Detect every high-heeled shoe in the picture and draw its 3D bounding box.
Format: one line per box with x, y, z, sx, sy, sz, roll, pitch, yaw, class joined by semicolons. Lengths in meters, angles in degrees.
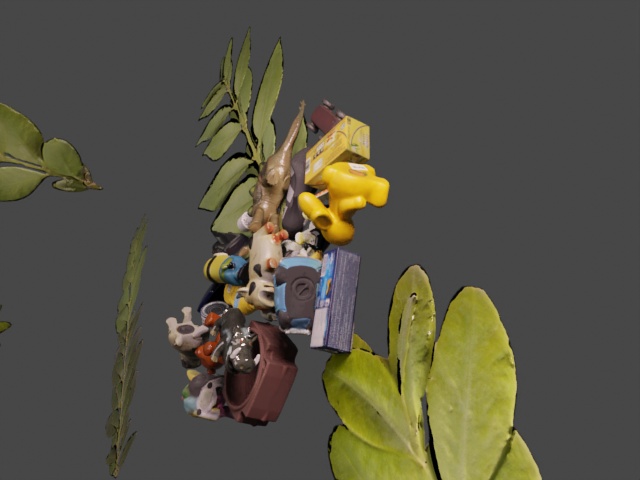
-0.043;-0.120;1.366;0.145;0.086;0.249;94;10;-46;high-heeled shoe

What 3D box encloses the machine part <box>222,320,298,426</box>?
-0.143;0.300;1.227;0.201;0.087;0.201;33;-77;61;machine part

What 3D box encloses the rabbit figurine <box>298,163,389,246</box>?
0.044;-0.061;1.086;0.122;0.162;0.173;50;-45;45;rabbit figurine

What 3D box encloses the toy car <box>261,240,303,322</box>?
-0.096;0.099;1.304;0.074;0.056;0.201;6;-101;54;toy car

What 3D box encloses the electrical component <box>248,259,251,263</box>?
-0.159;0.060;1.455;0.102;0.045;0.078;-14;-148;54;electrical component

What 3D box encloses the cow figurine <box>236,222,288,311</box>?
-0.134;0.071;1.248;0.127;0.085;0.195;-29;-126;36;cow figurine

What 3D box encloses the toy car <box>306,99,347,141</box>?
0.021;-0.292;1.346;0.089;0.053;0.202;-52;-152;11;toy car

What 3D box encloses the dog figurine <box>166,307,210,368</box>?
-0.377;0.313;1.540;0.172;0.121;0.190;-36;140;-61;dog figurine

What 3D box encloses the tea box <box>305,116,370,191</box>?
0.038;-0.194;1.237;0.169;0.068;0.098;-32;-133;48;tea box

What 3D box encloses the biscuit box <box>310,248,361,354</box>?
0.033;0.118;1.056;0.059;0.063;0.202;-23;-127;55;biscuit box

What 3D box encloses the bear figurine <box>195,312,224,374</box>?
-0.288;0.288;1.449;0.196;0.132;0.120;-33;-133;40;bear figurine

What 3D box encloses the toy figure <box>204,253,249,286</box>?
-0.247;0.081;1.445;0.089;0.082;0.180;-34;-152;-30;toy figure

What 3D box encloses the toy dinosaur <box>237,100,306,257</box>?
-0.123;-0.166;1.473;0.471;0.105;0.199;-63;-155;4;toy dinosaur

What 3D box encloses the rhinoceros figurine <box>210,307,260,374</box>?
-0.184;0.227;1.190;0.112;0.073;0.190;-50;-149;14;rhinoceros figurine

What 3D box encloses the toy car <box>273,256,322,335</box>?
-0.044;0.118;1.121;0.103;0.109;0.161;130;-39;-75;toy car

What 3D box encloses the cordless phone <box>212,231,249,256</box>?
-0.286;0.066;1.655;0.147;0.089;0.184;7;-90;60;cordless phone

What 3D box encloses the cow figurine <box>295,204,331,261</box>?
-0.001;-0.002;1.179;0.098;0.068;0.167;-10;-124;45;cow figurine

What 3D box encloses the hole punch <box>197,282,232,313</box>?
-0.304;0.161;1.600;0.142;0.092;0.116;-54;-152;34;hole punch

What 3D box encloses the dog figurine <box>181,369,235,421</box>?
-0.306;0.387;1.373;0.219;0.191;0.108;-3;-104;44;dog figurine
